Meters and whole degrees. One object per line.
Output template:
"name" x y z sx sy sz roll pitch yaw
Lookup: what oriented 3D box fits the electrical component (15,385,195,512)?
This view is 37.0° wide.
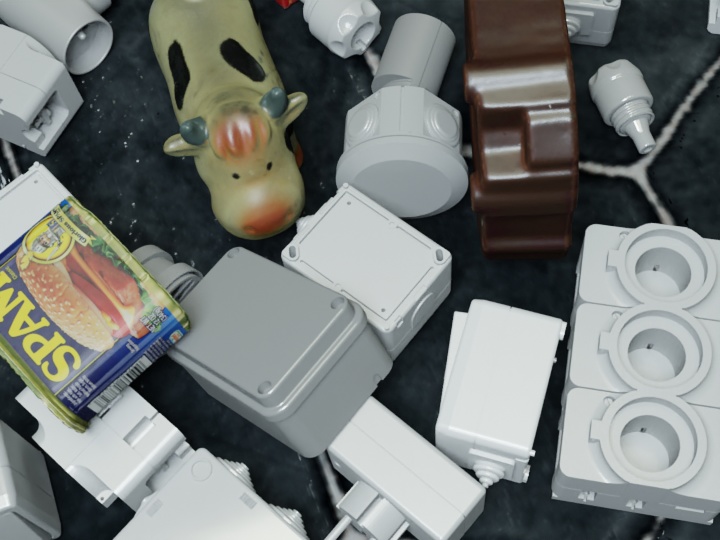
"electrical component" -0.147 0.093 0.613 0.089 0.050 0.055 37 73 20

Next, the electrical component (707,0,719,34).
"electrical component" 0.283 -0.190 0.715 0.089 0.050 0.055 8 66 8

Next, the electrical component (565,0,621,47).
"electrical component" 0.144 -0.193 0.724 0.062 0.061 0.096 9 73 8

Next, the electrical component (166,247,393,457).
"electrical component" -0.049 0.042 0.602 0.113 0.057 0.078 24 66 44

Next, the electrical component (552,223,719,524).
"electrical component" 0.162 0.055 0.602 0.089 0.061 0.150 8 66 8

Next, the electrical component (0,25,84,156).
"electrical component" -0.239 -0.125 0.723 0.089 0.050 0.055 23 69 14

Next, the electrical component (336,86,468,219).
"electrical component" 0.026 -0.070 0.662 0.080 0.080 0.051 1 59 4

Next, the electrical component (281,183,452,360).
"electrical component" 0.000 0.000 0.640 0.096 0.061 0.061 35 72 18

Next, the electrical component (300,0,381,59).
"electrical component" -0.019 -0.177 0.735 0.043 0.043 0.062 -41 67 -14

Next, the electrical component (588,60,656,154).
"electrical component" 0.173 -0.102 0.690 0.035 0.035 0.061 -18 66 -4

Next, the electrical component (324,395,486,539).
"electrical component" 0.013 0.127 0.587 0.083 0.047 0.075 37 73 19

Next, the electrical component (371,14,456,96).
"electrical component" 0.031 -0.123 0.705 0.043 0.043 0.081 15 67 11

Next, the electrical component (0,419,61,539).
"electrical component" -0.207 0.123 0.577 0.062 0.096 0.061 -20 65 -5

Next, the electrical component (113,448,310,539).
"electrical component" -0.081 0.157 0.579 0.100 0.048 0.099 37 73 21

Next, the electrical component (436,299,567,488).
"electrical component" 0.072 0.073 0.600 0.061 0.061 0.096 14 67 11

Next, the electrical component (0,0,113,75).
"electrical component" -0.202 -0.187 0.753 0.077 0.043 0.079 38 73 19

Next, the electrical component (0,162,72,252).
"electrical component" -0.193 -0.014 0.661 0.062 0.061 0.096 -42 69 -14
